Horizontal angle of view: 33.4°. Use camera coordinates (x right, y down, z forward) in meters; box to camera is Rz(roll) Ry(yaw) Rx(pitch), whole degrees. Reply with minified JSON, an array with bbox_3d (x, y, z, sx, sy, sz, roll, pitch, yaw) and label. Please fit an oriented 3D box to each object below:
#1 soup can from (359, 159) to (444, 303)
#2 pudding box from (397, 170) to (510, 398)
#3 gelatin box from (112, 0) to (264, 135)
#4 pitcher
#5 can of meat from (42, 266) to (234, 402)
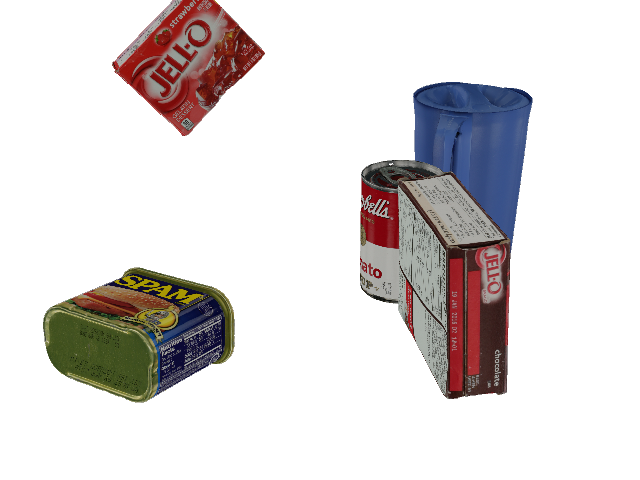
[{"bbox_3d":[0.066,-0.008,0.880,0.068,0.102,0.068,0,25,0],"label":"soup can"},{"bbox_3d":[0.072,0.021,0.595,0.039,0.090,0.113,-6,23,-9],"label":"pudding box"},{"bbox_3d":[-0.098,-0.135,0.794,0.073,0.089,0.030,43,3,-26],"label":"gelatin box"},{"bbox_3d":[0.166,-0.054,1.236,0.149,0.243,0.145,-9,24,-20],"label":"pitcher"},{"bbox_3d":[-0.124,0.063,0.724,0.102,0.057,0.083,13,22,30],"label":"can of meat"}]
